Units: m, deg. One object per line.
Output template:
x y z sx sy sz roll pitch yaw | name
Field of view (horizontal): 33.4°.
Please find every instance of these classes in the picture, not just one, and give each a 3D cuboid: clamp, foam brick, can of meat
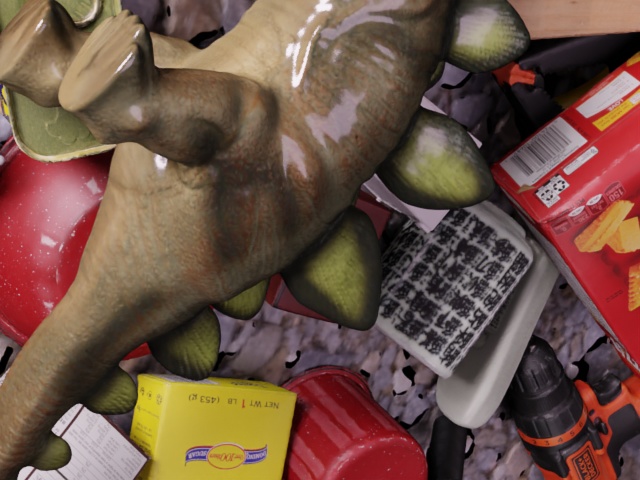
0.076 0.175 0.695 0.039 0.172 0.120 28 84 -11 | clamp
0.196 -0.077 0.674 0.209 0.036 0.165 3 114 -23 | clamp
-0.004 0.001 0.628 0.051 0.053 0.078 16 103 -34 | foam brick
-0.129 -0.098 0.493 0.057 0.084 0.102 -16 118 -23 | can of meat

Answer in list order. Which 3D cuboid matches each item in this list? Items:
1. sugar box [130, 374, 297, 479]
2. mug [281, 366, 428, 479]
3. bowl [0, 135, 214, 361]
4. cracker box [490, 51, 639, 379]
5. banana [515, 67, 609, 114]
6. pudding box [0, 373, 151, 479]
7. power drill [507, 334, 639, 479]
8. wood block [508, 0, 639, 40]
-0.075 0.171 0.639 0.093 0.048 0.176 10 87 -34 | sugar box
0.014 0.151 0.685 0.093 0.082 0.117 -7 114 -28 | mug
-0.103 0.005 0.572 0.161 0.055 0.162 -11 116 -25 | bowl
0.227 -0.014 0.657 0.164 0.072 0.213 -38 127 6 | cracker box
0.216 -0.132 0.704 0.198 0.037 0.069 -47 128 -4 | banana
-0.155 0.130 0.560 0.090 0.039 0.113 49 50 -16 | pudding box
0.227 0.101 0.803 0.187 0.057 0.184 -34 124 -10 | power drill
0.103 -0.162 0.569 0.205 0.091 0.090 -8 118 -21 | wood block
